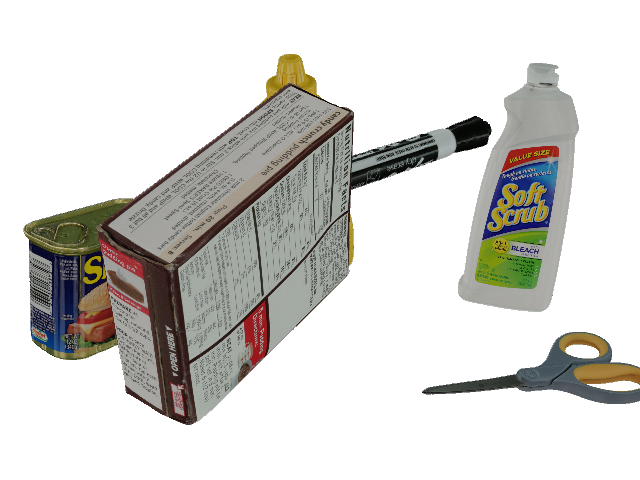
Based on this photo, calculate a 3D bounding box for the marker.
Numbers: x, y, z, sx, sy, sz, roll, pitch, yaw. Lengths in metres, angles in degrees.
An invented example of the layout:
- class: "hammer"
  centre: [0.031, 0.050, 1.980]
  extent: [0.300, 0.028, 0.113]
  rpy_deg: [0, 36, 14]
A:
- class: "marker"
  centre: [0.048, -0.049, 0.617]
  extent: [0.121, 0.020, 0.020]
  rpy_deg: [-20, 8, -23]

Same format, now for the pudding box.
- class: "pudding box"
  centre: [-0.032, 0.004, 0.419]
  extent: [0.039, 0.090, 0.113]
  rpy_deg: [24, 47, 25]

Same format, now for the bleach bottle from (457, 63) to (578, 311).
- class: "bleach bottle"
  centre: [0.205, -0.056, 1.098]
  extent: [0.103, 0.251, 0.068]
  rpy_deg: [9, 20, 15]

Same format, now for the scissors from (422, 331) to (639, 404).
- class: "scissors"
  centre: [0.176, 0.104, 0.891]
  extent: [0.201, 0.016, 0.096]
  rpy_deg: [5, 29, -8]

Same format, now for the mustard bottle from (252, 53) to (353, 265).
- class: "mustard bottle"
  centre: [-0.021, -0.063, 0.894]
  extent: [0.096, 0.192, 0.058]
  rpy_deg: [0, 31, 3]

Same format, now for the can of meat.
- class: "can of meat"
  centre: [-0.152, 0.026, 0.738]
  extent: [0.058, 0.084, 0.101]
  rpy_deg: [21, 27, 34]
